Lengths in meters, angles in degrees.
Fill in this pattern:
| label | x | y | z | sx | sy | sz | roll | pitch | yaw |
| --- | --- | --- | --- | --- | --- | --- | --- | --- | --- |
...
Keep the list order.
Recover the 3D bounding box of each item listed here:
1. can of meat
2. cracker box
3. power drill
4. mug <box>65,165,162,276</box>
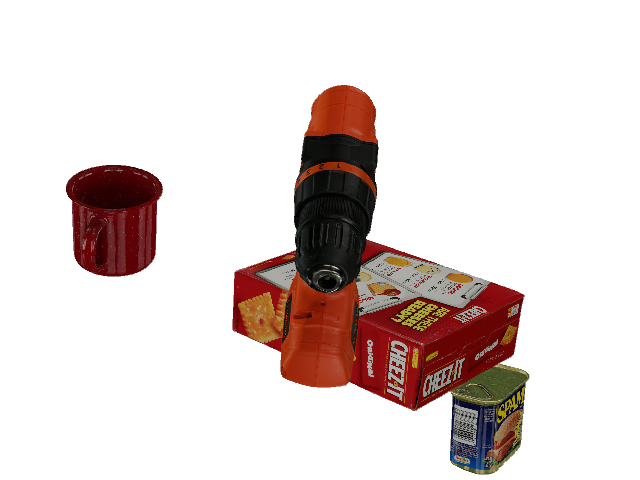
| label | x | y | z | sx | sy | sz | roll | pitch | yaw |
| --- | --- | --- | --- | --- | --- | --- | --- | --- | --- |
| can of meat | 0.175 | 0.186 | 1.117 | 0.058 | 0.084 | 0.101 | 11 | 18 | 31 |
| cracker box | 0.051 | 0.068 | 0.979 | 0.214 | 0.072 | 0.163 | 20 | 26 | 36 |
| power drill | 0.006 | 0.014 | 0.731 | 0.057 | 0.188 | 0.184 | 8 | 42 | 1 |
| mug | -0.206 | -0.012 | 1.047 | 0.093 | 0.081 | 0.117 | 9 | 32 | 5 |
